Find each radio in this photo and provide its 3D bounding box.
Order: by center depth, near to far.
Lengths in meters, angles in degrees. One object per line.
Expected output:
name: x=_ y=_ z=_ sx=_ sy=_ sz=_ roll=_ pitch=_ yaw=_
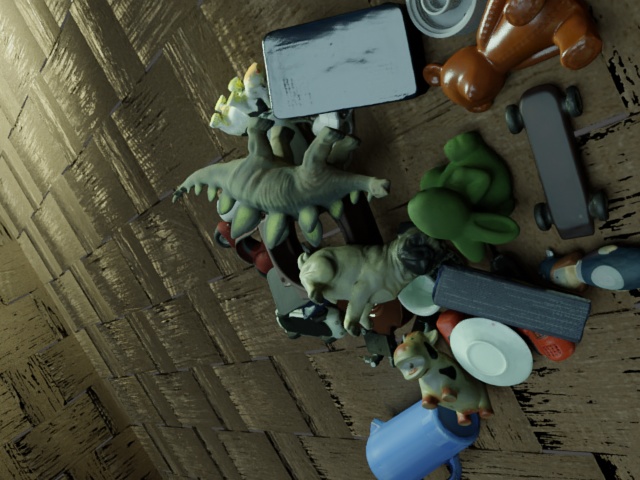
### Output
radio: x=0.033 y=-0.256 z=0.784 sx=0.230 sy=0.073 sz=0.131 roll=-3 pitch=108 yaw=25

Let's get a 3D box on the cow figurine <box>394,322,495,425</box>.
cow figurine: x=0.208 y=0.226 z=0.923 sx=0.195 sy=0.127 sz=0.085 roll=30 pitch=130 yaw=-25

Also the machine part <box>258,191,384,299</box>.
machine part: x=-0.002 y=-0.003 z=0.942 sx=0.201 sy=0.087 sz=0.201 roll=-16 pitch=98 yaw=41

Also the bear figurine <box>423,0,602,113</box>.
bear figurine: x=0.215 y=-0.218 z=0.644 sx=0.120 sy=0.132 sz=0.196 roll=34 pitch=135 yaw=-14

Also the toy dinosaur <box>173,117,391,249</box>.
toy dinosaur: x=-0.083 y=-0.090 z=0.855 sx=0.472 sy=0.105 sz=0.198 roll=14 pitch=92 yaw=41

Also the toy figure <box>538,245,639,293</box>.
toy figure: x=0.364 y=0.039 z=0.721 sx=0.155 sy=0.058 sz=0.064 roll=-10 pitch=84 yaw=49

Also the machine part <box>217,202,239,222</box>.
machine part: x=-0.148 y=-0.099 z=1.109 sx=0.079 sy=0.079 sz=0.243 roll=53 pitch=138 yaw=4

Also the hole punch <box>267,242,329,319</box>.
hole punch: x=-0.030 y=0.093 z=1.103 sx=0.116 sy=0.092 sz=0.142 roll=-32 pitch=58 yaw=22

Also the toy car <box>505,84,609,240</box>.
toy car: x=0.306 y=-0.099 z=0.688 sx=0.089 sy=0.053 sz=0.202 roll=-15 pitch=101 yaw=36

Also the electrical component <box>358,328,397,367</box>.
electrical component: x=0.112 y=0.210 z=1.083 sx=0.078 sy=0.045 sz=0.102 roll=11 pitch=123 yaw=41

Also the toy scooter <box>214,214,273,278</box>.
toy scooter: x=-0.124 y=0.003 z=1.126 sx=0.184 sy=0.075 sz=0.135 roll=33 pitch=134 yaw=-14

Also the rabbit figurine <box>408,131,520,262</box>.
rabbit figurine: x=0.189 y=-0.044 z=0.746 sx=0.159 sy=0.170 sz=0.121 roll=51 pitch=139 yaw=6

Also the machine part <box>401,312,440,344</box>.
machine part: x=0.190 y=0.184 z=0.997 sx=0.084 sy=0.039 sz=0.138 roll=35 pitch=137 yaw=30

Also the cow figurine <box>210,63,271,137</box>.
cow figurine: x=-0.126 y=-0.250 z=0.988 sx=0.098 sy=0.068 sz=0.167 roll=25 pitch=148 yaw=-27

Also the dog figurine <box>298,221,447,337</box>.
dog figurine: x=0.074 y=0.025 z=0.808 sx=0.172 sy=0.121 sz=0.190 roll=39 pitch=102 yaw=6

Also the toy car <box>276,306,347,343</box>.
toy car: x=-0.022 y=0.181 z=1.188 sx=0.202 sy=0.056 sz=0.073 roll=-4 pitch=119 yaw=46

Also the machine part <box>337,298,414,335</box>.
machine part: x=0.097 y=0.096 z=1.015 sx=0.180 sy=0.056 sz=0.179 roll=24 pitch=130 yaw=31

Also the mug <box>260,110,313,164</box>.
mug: x=-0.059 y=-0.182 z=0.956 sx=0.110 sy=0.081 sz=0.107 roll=-20 pitch=120 yaw=17

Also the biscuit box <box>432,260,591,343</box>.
biscuit box: x=0.263 y=0.083 z=0.756 sx=0.203 sy=0.059 sz=0.062 roll=15 pitch=96 yaw=13
